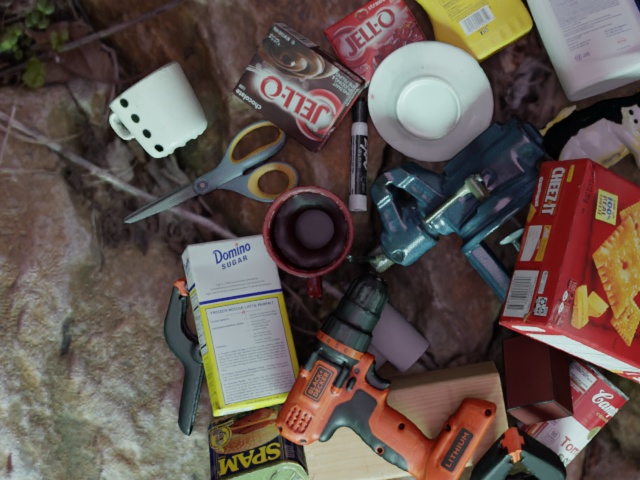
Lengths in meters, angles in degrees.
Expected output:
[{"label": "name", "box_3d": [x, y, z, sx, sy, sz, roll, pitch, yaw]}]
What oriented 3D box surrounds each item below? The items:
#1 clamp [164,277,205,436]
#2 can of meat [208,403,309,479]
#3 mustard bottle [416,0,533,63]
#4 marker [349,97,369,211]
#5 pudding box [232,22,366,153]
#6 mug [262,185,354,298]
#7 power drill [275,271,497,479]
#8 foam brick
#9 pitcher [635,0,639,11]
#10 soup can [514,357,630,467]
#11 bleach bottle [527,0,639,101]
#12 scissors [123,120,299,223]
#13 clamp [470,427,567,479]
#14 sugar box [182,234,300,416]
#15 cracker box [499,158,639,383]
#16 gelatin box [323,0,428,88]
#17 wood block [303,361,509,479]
[{"label": "clamp", "box_3d": [-0.110, 0.120, 1.149, 0.120, 0.039, 0.171, -12, 98, -1]}, {"label": "can of meat", "box_3d": [-0.067, 0.223, 1.119, 0.102, 0.084, 0.057, -19, 135, 9]}, {"label": "mustard bottle", "box_3d": [0.132, -0.275, 1.094, 0.096, 0.058, 0.191, -30, 90, 13]}, {"label": "marker", "box_3d": [0.041, -0.091, 1.124, 0.020, 0.020, 0.121, 1, 84, 5]}, {"label": "pudding box", "box_3d": [-0.022, -0.159, 1.111, 0.113, 0.039, 0.090, 38, 112, 9]}, {"label": "mug", "box_3d": [-0.007, 0.001, 1.110, 0.093, 0.081, 0.117, -7, 92, 5]}, {"label": "power drill", "box_3d": [0.072, 0.147, 1.036, 0.188, 0.057, 0.184, 29, 94, 10]}, {"label": "foam brick", "box_3d": [0.217, 0.138, 1.070, 0.051, 0.053, 0.078, -17, 56, 31]}, {"label": "pitcher", "box_3d": [0.367, -0.294, 1.045, 0.149, 0.145, 0.243, -35, 86, -9]}, {"label": "soup can", "box_3d": [0.259, 0.177, 1.101, 0.068, 0.068, 0.102, 41, 95, 2]}, {"label": "bleach bottle", "box_3d": [0.252, -0.272, 1.072, 0.102, 0.068, 0.251, -19, 81, 4]}, {"label": "scissors", "box_3d": [-0.108, -0.048, 1.150, 0.202, 0.016, 0.096, -39, 89, 6]}, {"label": "clamp", "box_3d": [0.192, 0.261, 1.075, 0.164, 0.036, 0.210, -16, 135, 10]}, {"label": "sugar box", "box_3d": [-0.081, 0.087, 1.109, 0.093, 0.048, 0.176, -8, 75, -19]}, {"label": "cracker box", "box_3d": [0.287, 0.037, 1.021, 0.213, 0.072, 0.164, 23, 78, -29]}, {"label": "gelatin box", "box_3d": [0.059, -0.211, 1.119, 0.089, 0.030, 0.073, -31, 90, 6]}, {"label": "wood block", "box_3d": [0.088, 0.192, 1.108, 0.206, 0.090, 0.091, -10, 91, 6]}]
